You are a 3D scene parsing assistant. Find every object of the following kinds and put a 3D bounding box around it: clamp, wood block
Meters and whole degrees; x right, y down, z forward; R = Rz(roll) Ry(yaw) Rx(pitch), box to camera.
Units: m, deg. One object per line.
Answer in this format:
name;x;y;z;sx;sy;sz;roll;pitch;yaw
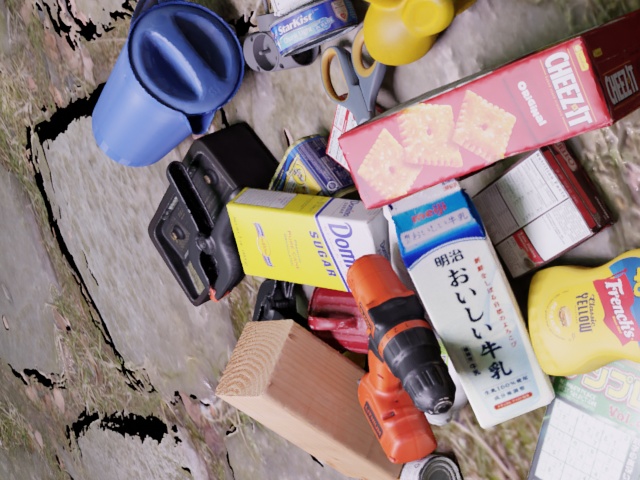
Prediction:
clamp;-0.130;-0.011;1.230;0.120;0.039;0.171;34;133;34
clamp;-0.044;0.085;1.262;0.210;0.036;0.164;119;148;-52
wood block;0.001;0.177;1.159;0.205;0.090;0.090;38;153;-29

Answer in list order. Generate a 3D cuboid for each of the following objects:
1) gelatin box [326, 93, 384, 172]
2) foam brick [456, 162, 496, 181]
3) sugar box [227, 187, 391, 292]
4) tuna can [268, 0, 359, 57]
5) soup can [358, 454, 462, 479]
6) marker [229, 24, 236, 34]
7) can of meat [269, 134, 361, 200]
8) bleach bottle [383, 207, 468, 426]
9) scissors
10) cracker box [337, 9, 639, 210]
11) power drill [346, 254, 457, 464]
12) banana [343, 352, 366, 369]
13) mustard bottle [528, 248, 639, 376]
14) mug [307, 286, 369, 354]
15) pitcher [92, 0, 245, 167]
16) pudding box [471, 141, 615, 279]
gelatin box;0.050;-0.100;1.092;0.089;0.030;0.073;42;137;33
foam brick;0.117;-0.086;1.000;0.078;0.052;0.051;3;111;51
sugar box;-0.008;0.001;1.111;0.176;0.048;0.093;9;127;34
tuna can;-0.005;-0.212;1.053;0.086;0.085;0.034;-15;98;53
soup can;0.101;0.272;1.198;0.102;0.068;0.068;-9;102;52
marker;-0.141;-0.238;1.257;0.121;0.020;0.020;3;111;50
can of meat;-0.005;-0.054;1.162;0.084;0.057;0.102;53;141;19
bleach bottle;0.116;0.077;1.081;0.103;0.067;0.251;26;130;40
scissors;0.055;-0.127;1.029;0.096;0.016;0.202;-50;51;31
cracker box;0.146;-0.101;0.825;0.214;0.163;0.072;-18;97;38
power drill;0.079;0.130;1.016;0.188;0.057;0.184;86;164;-45
banana;-0.004;0.167;1.294;0.198;0.037;0.069;-13;99;52
mustard bottle;0.263;0.057;0.888;0.192;0.058;0.096;-17;70;50
mug;0.039;0.081;1.136;0.082;0.117;0.093;2;94;45
pitcher;-0.192;-0.181;1.255;0.145;0.149;0.243;34;154;-13
pudding box;0.194;-0.026;0.951;0.114;0.039;0.090;-40;77;51
